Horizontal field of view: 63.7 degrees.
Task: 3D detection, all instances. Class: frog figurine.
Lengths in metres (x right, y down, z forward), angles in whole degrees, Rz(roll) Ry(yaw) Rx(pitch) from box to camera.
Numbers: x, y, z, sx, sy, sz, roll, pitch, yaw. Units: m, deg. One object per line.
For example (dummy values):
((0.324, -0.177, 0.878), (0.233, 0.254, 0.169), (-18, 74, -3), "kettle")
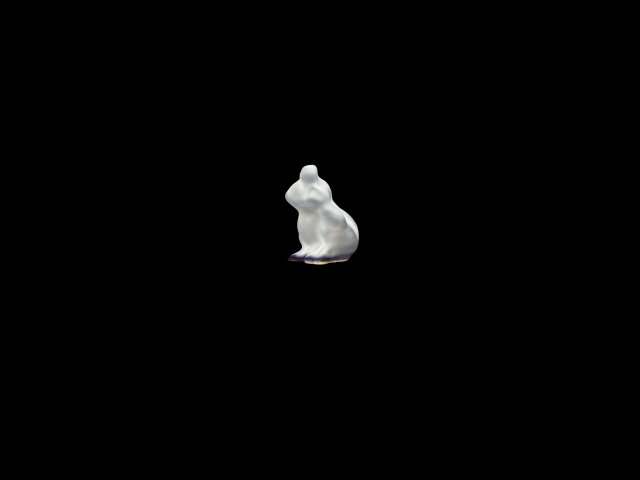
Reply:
((0.003, -0.043, 0.850), (0.123, 0.159, 0.137), (0, 1, -9), "frog figurine")
